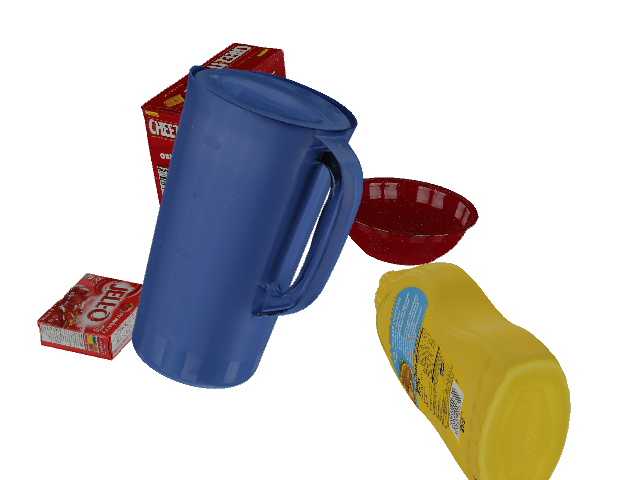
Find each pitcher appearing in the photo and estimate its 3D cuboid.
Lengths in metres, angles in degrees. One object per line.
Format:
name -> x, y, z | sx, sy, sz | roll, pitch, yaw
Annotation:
pitcher -> -0.062, -0.004, 0.838 | 0.145, 0.243, 0.149 | 16, 21, -6

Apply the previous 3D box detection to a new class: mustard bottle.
mustard bottle -> 0.080, 0.068, 0.658 | 0.058, 0.096, 0.192 | -9, 27, -18

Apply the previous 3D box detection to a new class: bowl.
bowl -> 0.090, -0.016, 1.186 | 0.162, 0.055, 0.162 | 5, 25, -3

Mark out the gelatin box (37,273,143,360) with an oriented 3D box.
gelatin box -> -0.199, 0.067, 0.963 | 0.073, 0.030, 0.089 | 10, 32, 18

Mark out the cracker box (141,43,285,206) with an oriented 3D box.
cracker box -> -0.096, -0.072, 1.094 | 0.072, 0.214, 0.164 | 13, 37, 27
